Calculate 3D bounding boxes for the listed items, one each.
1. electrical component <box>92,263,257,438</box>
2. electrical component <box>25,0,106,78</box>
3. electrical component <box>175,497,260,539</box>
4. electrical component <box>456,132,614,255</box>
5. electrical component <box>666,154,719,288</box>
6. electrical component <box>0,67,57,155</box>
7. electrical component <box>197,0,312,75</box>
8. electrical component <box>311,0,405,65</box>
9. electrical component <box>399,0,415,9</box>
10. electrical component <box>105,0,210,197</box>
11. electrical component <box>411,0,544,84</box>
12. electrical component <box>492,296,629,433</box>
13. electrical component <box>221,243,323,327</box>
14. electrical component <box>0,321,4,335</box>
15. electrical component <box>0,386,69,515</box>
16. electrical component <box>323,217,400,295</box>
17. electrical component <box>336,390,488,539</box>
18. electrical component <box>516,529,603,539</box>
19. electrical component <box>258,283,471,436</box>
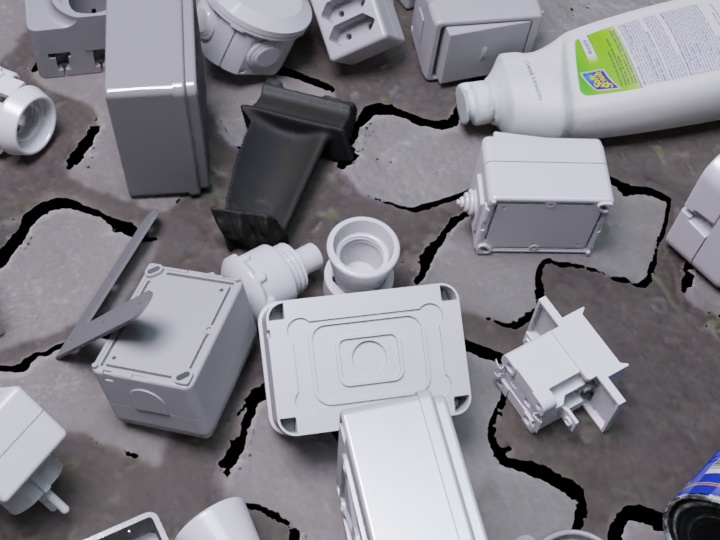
[{"bbox_3d":[-0.102,0.044,0.629,0.062,0.061,0.096,8,50,17],"label":"electrical component"},{"bbox_3d":[-0.189,-0.178,0.767,0.089,0.055,0.050,-8,59,-11],"label":"electrical component"},{"bbox_3d":[-0.066,0.156,0.572,0.045,0.045,0.055,-30,65,-22],"label":"electrical component"},{"bbox_3d":[0.111,-0.052,0.711,0.096,0.061,0.061,1,58,-5],"label":"electrical component"},{"bbox_3d":[0.247,-0.034,0.693,0.054,0.095,0.059,-34,66,-24],"label":"electrical component"},{"bbox_3d":[-0.239,-0.105,0.722,0.055,0.048,0.066,22,58,18],"label":"electrical component"},{"bbox_3d":[-0.079,-0.181,0.769,0.080,0.051,0.080,18,44,-18],"label":"electrical component"},{"bbox_3d":[0.001,-0.198,0.794,0.047,0.076,0.083,-19,88,24],"label":"electrical component"},{"bbox_3d":[0.048,-0.259,0.846,0.076,0.047,0.083,-26,63,-20],"label":"electrical component"},{"bbox_3d":[-0.132,-0.121,0.705,0.056,0.108,0.108,-4,58,-5],"label":"electrical component"},{"bbox_3d":[0.092,-0.179,0.790,0.096,0.061,0.061,-6,58,-9],"label":"electrical component"},{"bbox_3d":[0.119,0.062,0.651,0.064,0.042,0.081,-25,62,-18],"label":"electrical component"},{"bbox_3d":[-0.052,0.003,0.671,0.062,0.048,0.048,-29,64,-28],"label":"electrical component"},{"bbox_3d":[-0.268,0.011,0.644,0.076,0.047,0.083,-24,63,-20],"label":"electrical component"},{"bbox_3d":[-0.188,0.106,0.581,0.075,0.083,0.047,50,59,-19],"label":"electrical component"},{"bbox_3d":[0.000,0.000,0.671,0.045,0.055,0.045,2,57,-4],"label":"electrical component"},{"bbox_3d":[0.025,0.135,0.556,0.056,0.108,0.108,-10,59,-9],"label":"electrical component"},{"bbox_3d":[0.109,0.172,0.571,0.058,0.057,0.078,-34,66,-23],"label":"electrical component"},{"bbox_3d":[0.001,0.051,0.623,0.113,0.057,0.078,-6,86,-9],"label":"electrical component"}]
